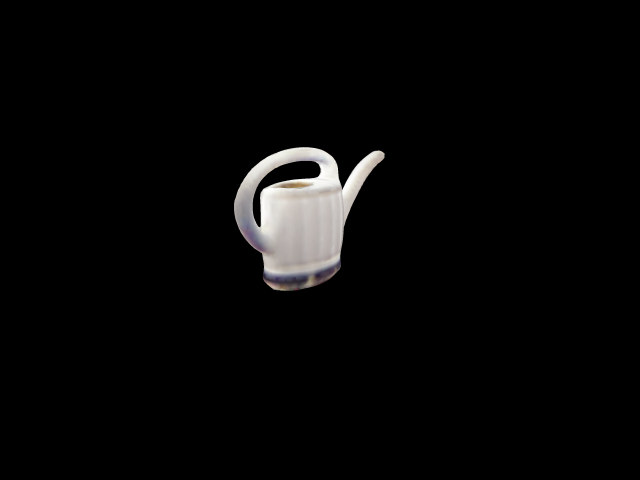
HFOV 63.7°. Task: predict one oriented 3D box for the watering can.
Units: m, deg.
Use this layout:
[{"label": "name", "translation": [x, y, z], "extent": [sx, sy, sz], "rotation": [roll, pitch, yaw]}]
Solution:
[{"label": "watering can", "translation": [0.003, -0.043, 0.850], "extent": [0.104, 0.222, 0.350], "rotation": [12, 18, 41]}]
